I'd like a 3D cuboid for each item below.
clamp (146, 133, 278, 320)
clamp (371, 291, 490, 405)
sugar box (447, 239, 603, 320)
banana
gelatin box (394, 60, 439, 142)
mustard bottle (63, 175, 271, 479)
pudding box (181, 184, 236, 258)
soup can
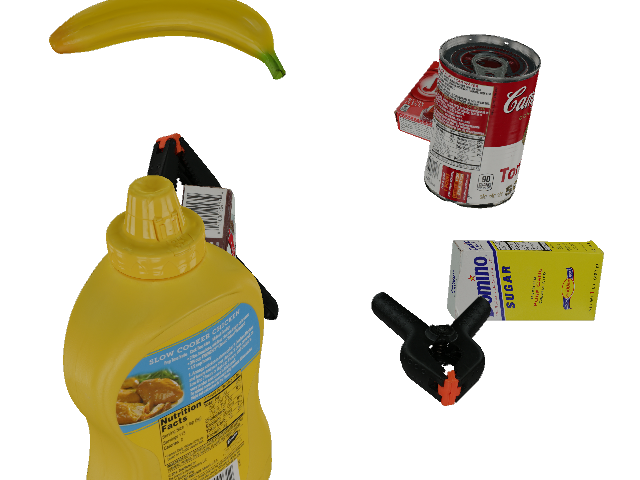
[{"bbox_3d":[-0.113,0.003,1.018,0.036,0.210,0.164,-8,1,42],"label":"clamp"},{"bbox_3d":[0.123,0.097,1.026,0.120,0.039,0.171,-7,31,-7],"label":"clamp"},{"bbox_3d":[0.245,0.049,1.286,0.176,0.093,0.048,-1,20,-8],"label":"sugar box"},{"bbox_3d":[-0.125,-0.180,0.897,0.198,0.069,0.037,5,-34,-1],"label":"banana"},{"bbox_3d":[0.123,-0.120,0.971,0.089,0.073,0.030,24,-29,26],"label":"gelatin box"},{"bbox_3d":[-0.068,0.057,0.482,0.096,0.192,0.058,-27,43,-34],"label":"mustard bottle"},{"bbox_3d":[-0.083,0.031,0.762,0.039,0.113,0.090,4,-35,0],"label":"pudding box"},{"bbox_3d":[0.110,-0.082,0.740,0.068,0.102,0.068,3,34,-2],"label":"soup can"}]
